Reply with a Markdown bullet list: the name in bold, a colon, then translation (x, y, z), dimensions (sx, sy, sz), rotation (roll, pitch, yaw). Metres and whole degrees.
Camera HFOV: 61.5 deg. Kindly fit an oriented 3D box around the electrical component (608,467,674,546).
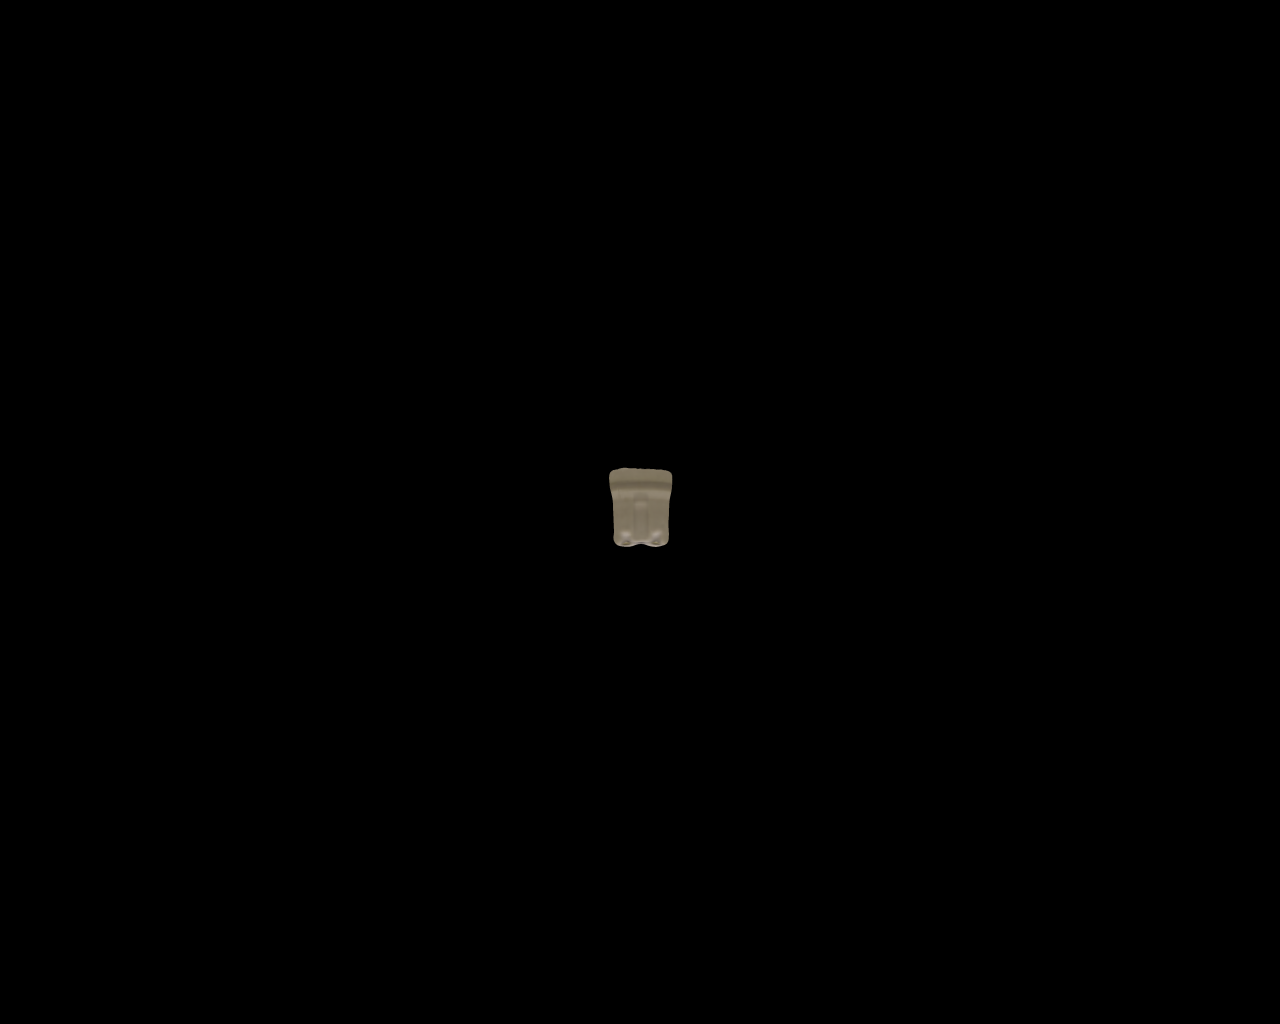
- **electrical component**: translation (0.001, -0.003, 0.650), dimensions (0.040, 0.046, 0.040), rotation (0, -4, 0)
